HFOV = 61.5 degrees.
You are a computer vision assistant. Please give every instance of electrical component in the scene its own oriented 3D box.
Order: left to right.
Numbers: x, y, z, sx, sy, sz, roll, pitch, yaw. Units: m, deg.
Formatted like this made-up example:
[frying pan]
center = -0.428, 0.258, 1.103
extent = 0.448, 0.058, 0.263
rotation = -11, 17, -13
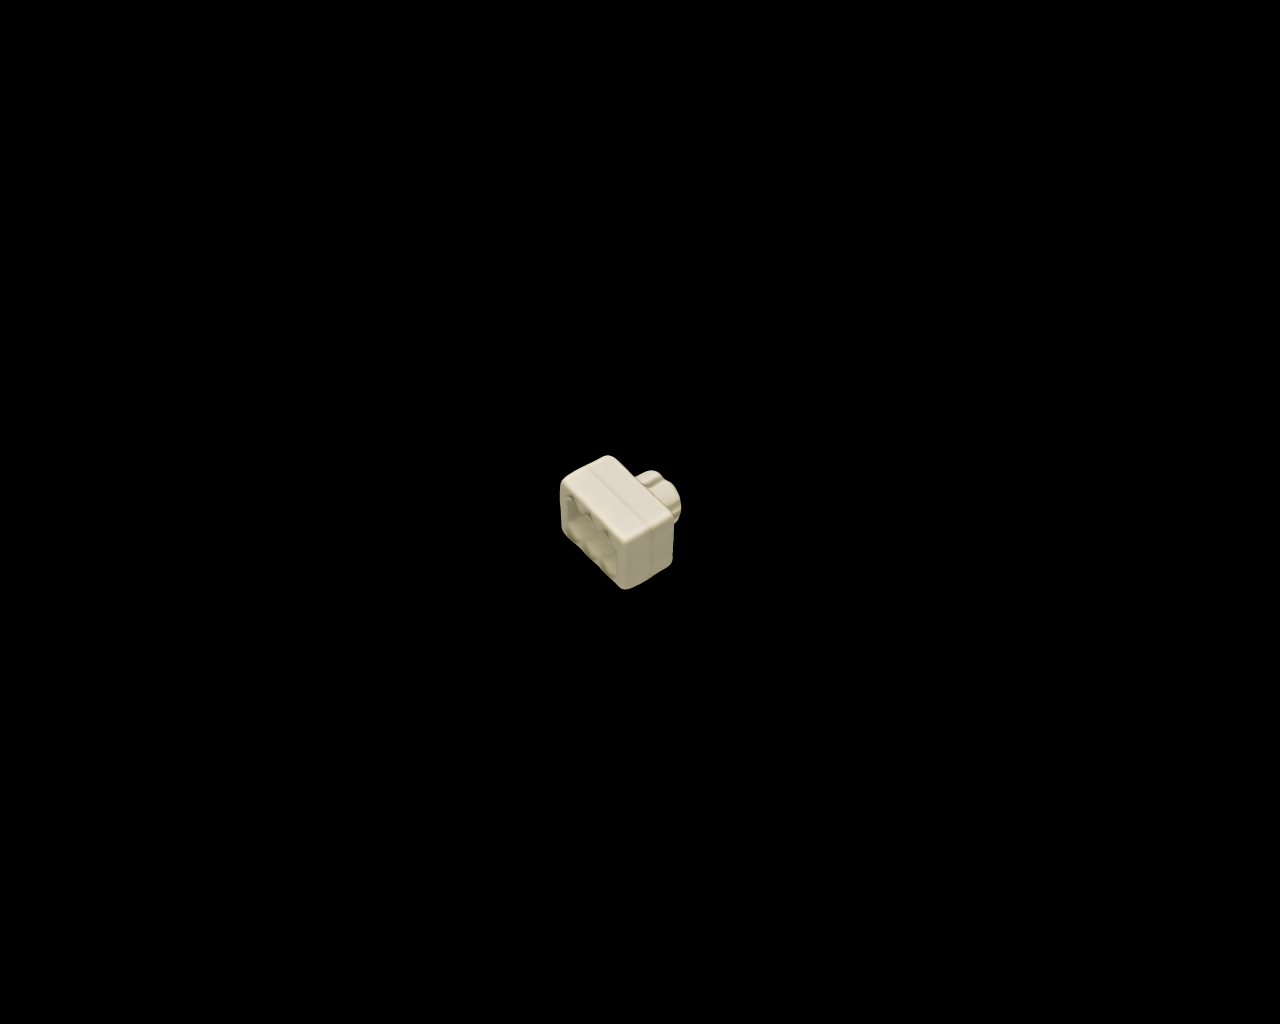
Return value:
[electrical component]
center = 0.001, -0.003, 0.650
extent = 0.077, 0.047, 0.066
rotation = -30, 54, -24
